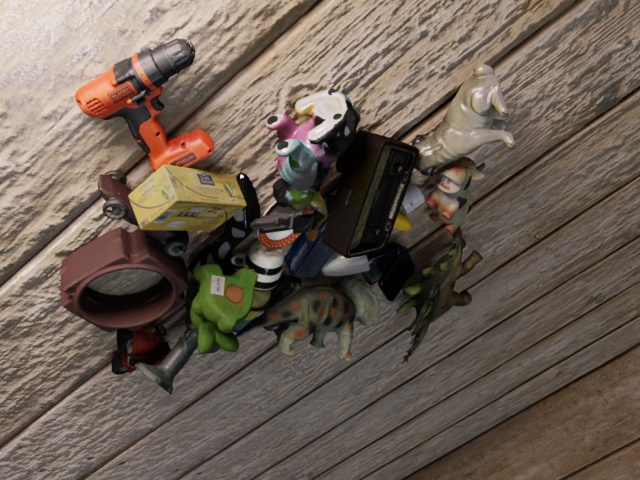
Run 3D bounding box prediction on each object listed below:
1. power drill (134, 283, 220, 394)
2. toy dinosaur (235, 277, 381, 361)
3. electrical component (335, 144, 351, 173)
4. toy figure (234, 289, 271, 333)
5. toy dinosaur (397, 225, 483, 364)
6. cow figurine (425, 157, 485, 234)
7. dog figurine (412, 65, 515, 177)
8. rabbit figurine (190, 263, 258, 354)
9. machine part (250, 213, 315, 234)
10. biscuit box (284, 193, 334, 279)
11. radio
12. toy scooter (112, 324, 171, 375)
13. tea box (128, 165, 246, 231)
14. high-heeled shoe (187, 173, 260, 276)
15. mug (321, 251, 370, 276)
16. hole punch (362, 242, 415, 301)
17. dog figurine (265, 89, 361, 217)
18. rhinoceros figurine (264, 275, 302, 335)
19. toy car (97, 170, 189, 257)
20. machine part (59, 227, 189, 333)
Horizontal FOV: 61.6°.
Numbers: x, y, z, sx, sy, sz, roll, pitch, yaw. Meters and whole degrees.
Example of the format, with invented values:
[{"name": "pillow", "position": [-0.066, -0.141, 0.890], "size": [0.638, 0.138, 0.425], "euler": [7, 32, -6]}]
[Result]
[{"name": "power drill", "position": [-0.303, 0.219, 1.173], "size": [0.207, 0.086, 0.231], "euler": [-56, 157, -26]}, {"name": "toy dinosaur", "position": [-0.003, 0.160, 1.207], "size": [0.404, 0.131, 0.192], "euler": [17, 90, -49]}, {"name": "electrical component", "position": [0.056, -0.156, 1.029], "size": [0.094, 0.021, 0.063], "euler": [-5, 138, -23]}, {"name": "toy figure", "position": [-0.165, 0.143, 1.194], "size": [0.089, 0.082, 0.180], "euler": [7, 139, -15]}, {"name": "toy dinosaur", "position": [0.292, 0.147, 1.381], "size": [0.198, 0.105, 0.470], "euler": [-24, 136, -28]}, {"name": "cow figurine", "position": [0.288, -0.103, 1.137], "size": [0.127, 0.086, 0.194], "euler": [-51, 155, -6]}, {"name": "dog figurine", "position": [0.249, -0.220, 1.009], "size": [0.191, 0.121, 0.172], "euler": [-15, 109, 16]}, {"name": "rabbit figurine", "position": [-0.196, 0.141, 1.049], "size": [0.121, 0.159, 0.170], "euler": [2, 157, -31]}, {"name": "machine part", "position": [-0.065, -0.032, 1.022], "size": [0.084, 0.039, 0.139], "euler": [-13, 173, 34]}, {"name": "biscuit box", "position": [-0.002, -0.003, 1.139], "size": [0.063, 0.059, 0.202], "euler": [8, 131, -34]}, {"name": "radio", "position": [0.097, -0.084, 1.020], "size": [0.131, 0.073, 0.229], "euler": [-4, 120, -47]}, {"name": "toy scooter", "position": [-0.389, 0.239, 1.205], "size": [0.135, 0.075, 0.183], "euler": [0, 137, -27]}, {"name": "tea box", "position": [-0.218, -0.066, 0.901], "size": [0.098, 0.068, 0.169], "euler": [-31, 166, 26]}, {"name": "high-heeled shoe", "position": [-0.195, -0.023, 1.038], "size": [0.145, 0.086, 0.248], "euler": [7, 120, 9]}, {"name": "mug", "position": [0.052, 0.045, 1.216], "size": [0.107, 0.081, 0.109], "euler": [-13, 160, 1]}, {"name": "hole punch", "position": [0.160, 0.068, 1.295], "size": [0.116, 0.092, 0.142], "euler": [-50, 139, -12]}, {"name": "dog figurine", "position": [-0.007, -0.138, 0.957], "size": [0.192, 0.109, 0.219], "euler": [-26, 145, -2]}, {"name": "rhinoceros figurine", "position": [-0.091, 0.156, 1.268], "size": [0.112, 0.073, 0.190], "euler": [-15, 137, -32]}, {"name": "toy car", "position": [-0.304, -0.041, 0.922], "size": [0.053, 0.089, 0.202], "euler": [-32, 140, 16]}, {"name": "machine part", "position": [-0.372, 0.083, 1.030], "size": [0.201, 0.087, 0.200], "euler": [-30, 140, 5]}]
